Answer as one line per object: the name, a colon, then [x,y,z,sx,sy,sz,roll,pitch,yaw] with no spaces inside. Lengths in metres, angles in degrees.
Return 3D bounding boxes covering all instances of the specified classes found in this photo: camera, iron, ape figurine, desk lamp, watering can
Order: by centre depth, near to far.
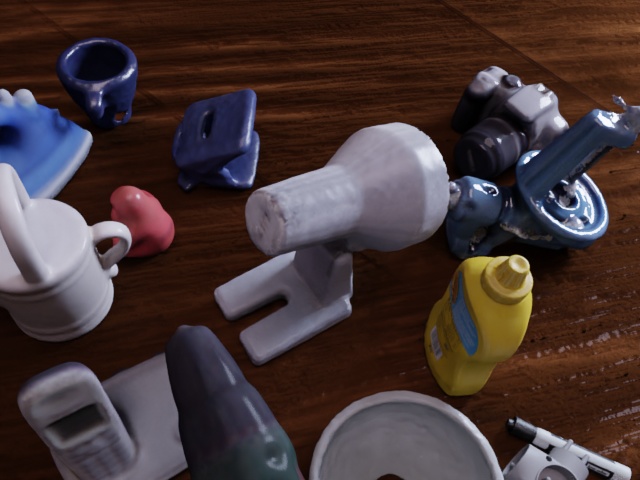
watering can: [-0.266,0.014,0.521,0.173,0.194,0.100,-38,68,-26]
desk lamp: [0.005,0.002,0.550,0.204,0.213,0.117,-28,64,-22]
iron: [-0.368,-0.091,0.609,0.118,0.141,0.259,37,61,17]
ape figurine: [-0.199,-0.026,0.616,0.076,0.092,0.078,23,57,9]
camera: [0.229,-0.149,0.742,0.137,0.101,0.143,-34,67,-25]

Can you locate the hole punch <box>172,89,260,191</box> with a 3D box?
hole punch: [-0.125,-0.123,0.689,0.101,0.091,0.108,4,57,-4]

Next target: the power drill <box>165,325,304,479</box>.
power drill: [-0.049,0.195,0.421,0.076,0.208,0.229,-24,63,-20]

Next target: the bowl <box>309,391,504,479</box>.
bowl: [0.070,0.223,0.497,0.167,0.075,0.167,3,57,-5]

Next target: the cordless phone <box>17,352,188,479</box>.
cordless phone: [-0.150,0.135,0.462,0.148,0.185,0.094,-28,64,-22]

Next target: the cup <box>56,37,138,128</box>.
cup: [-0.265,-0.175,0.704,0.092,0.095,0.117,-5,58,-9]

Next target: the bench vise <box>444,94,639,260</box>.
bench vise: [0.234,-0.051,0.607,0.208,0.220,0.121,-14,60,-15]
